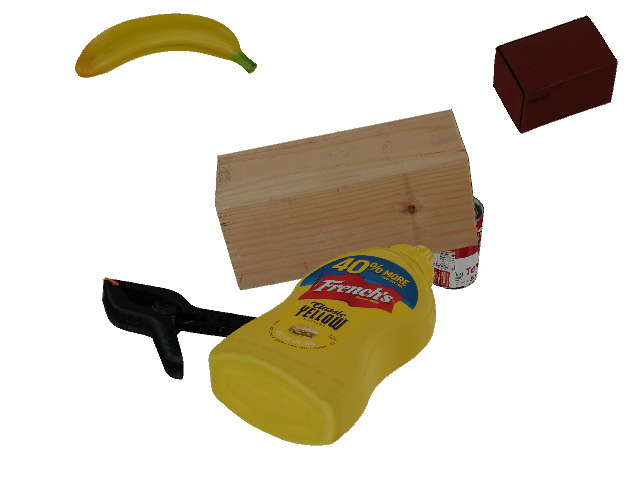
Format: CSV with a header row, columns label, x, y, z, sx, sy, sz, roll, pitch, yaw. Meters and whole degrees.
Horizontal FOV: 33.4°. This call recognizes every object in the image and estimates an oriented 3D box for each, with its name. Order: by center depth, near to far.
label,x,y,z,sx,sy,sz,roll,pitch,yaw
mustard bottle,0.021,0.053,0.699,0.096,0.058,0.191,17,36,31
foam brick,0.179,-0.127,0.818,0.078,0.051,0.053,-19,-30,-5
wood block,0.022,-0.034,0.907,0.206,0.091,0.090,-11,33,3
banana,-0.159,-0.198,1.072,0.197,0.070,0.037,-9,-38,-32
clamp,-0.169,0.089,1.157,0.210,0.036,0.164,19,20,27
soup can,0.163,0.001,1.312,0.068,0.102,0.068,-1,37,0
